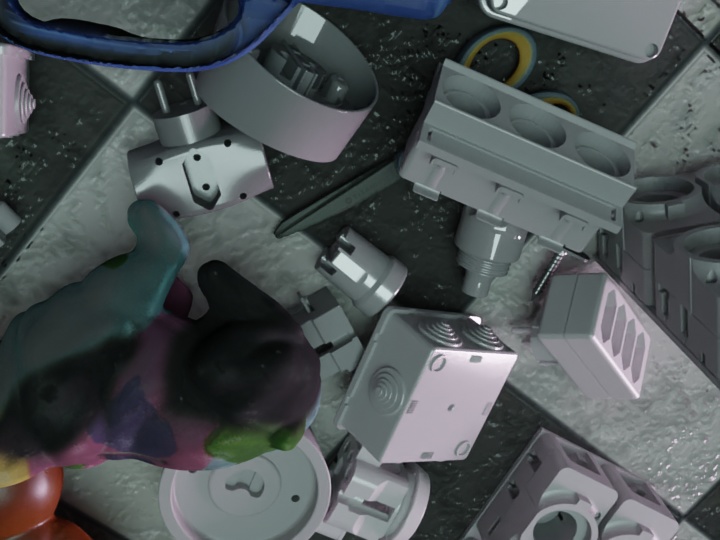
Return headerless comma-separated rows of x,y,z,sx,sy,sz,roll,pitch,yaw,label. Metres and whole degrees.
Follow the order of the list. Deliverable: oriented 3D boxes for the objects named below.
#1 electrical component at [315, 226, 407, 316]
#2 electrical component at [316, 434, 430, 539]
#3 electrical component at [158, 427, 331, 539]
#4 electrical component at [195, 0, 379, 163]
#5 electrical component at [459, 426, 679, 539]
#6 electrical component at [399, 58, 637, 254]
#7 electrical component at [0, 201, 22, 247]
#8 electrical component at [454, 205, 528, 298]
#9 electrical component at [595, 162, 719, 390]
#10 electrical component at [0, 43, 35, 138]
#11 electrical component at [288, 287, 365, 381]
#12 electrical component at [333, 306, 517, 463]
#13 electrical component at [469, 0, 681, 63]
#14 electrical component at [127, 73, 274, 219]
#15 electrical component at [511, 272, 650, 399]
0.000,0.000,0.673,0.046,0.040,0.040,39,101,-14,electrical component
0.010,0.150,0.723,0.057,0.058,0.078,25,106,-14,electrical component
-0.076,0.130,0.700,0.108,0.060,0.108,-3,111,-7,electrical component
-0.040,-0.106,0.596,0.099,0.099,0.064,24,112,-17,electrical component
0.127,0.220,0.766,0.105,0.060,0.186,28,105,-18,electrical component
0.089,-0.062,0.619,0.121,0.078,0.063,22,134,-6,electrical component
-0.241,-0.029,0.622,0.066,0.048,0.055,-35,120,6,electrical component
0.080,-0.014,0.677,0.043,0.043,0.062,10,111,-12,electrical component
0.217,-0.009,0.622,0.105,0.186,0.060,-10,112,-5,electrical component
-0.224,-0.096,0.570,0.100,0.099,0.048,2,99,-9,electrical component
-0.032,0.047,0.684,0.055,0.048,0.066,-30,113,-4,electrical component
0.044,0.075,0.684,0.100,0.048,0.099,8,113,-44,electrical component
0.126,-0.171,0.615,0.113,0.057,0.078,14,108,-14,electrical component
-0.097,-0.075,0.626,0.077,0.043,0.079,-15,113,-2,electrical component
0.136,0.044,0.700,0.076,0.047,0.083,-3,146,36,electrical component
